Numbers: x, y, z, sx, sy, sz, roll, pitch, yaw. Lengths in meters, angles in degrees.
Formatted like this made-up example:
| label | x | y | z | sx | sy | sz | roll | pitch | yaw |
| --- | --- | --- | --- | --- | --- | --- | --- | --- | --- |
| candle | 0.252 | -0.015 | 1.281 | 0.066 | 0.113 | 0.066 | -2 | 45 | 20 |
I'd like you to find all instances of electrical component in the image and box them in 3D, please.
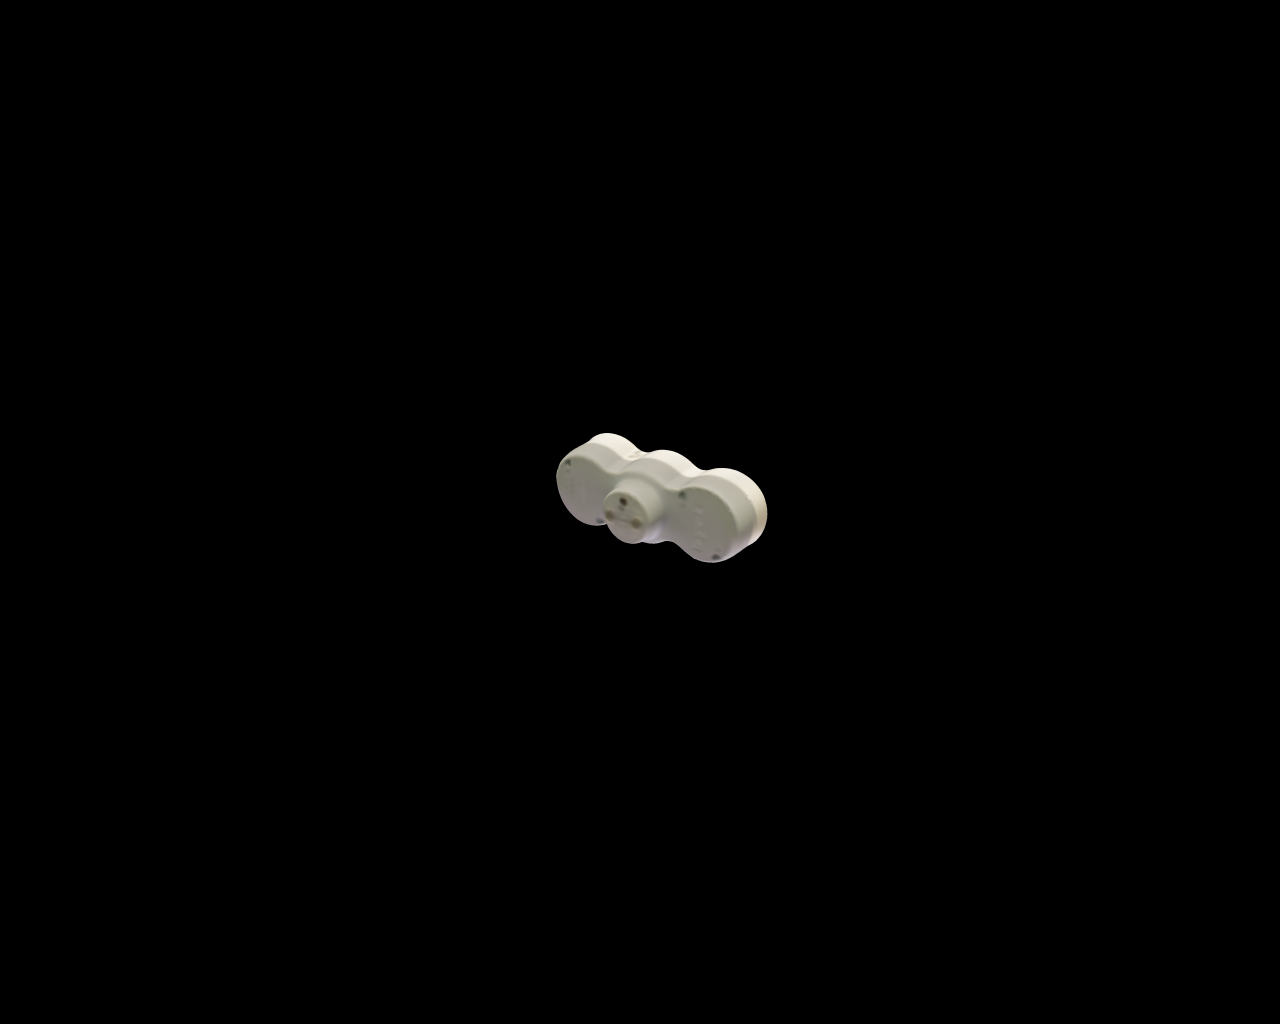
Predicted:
| label | x | y | z | sx | sy | sz | roll | pitch | yaw |
| --- | --- | --- | --- | --- | --- | --- | --- | --- | --- |
| electrical component | 0.001 | -0.003 | 0.650 | 0.138 | 0.052 | 0.074 | 18 | 32 | 31 |
